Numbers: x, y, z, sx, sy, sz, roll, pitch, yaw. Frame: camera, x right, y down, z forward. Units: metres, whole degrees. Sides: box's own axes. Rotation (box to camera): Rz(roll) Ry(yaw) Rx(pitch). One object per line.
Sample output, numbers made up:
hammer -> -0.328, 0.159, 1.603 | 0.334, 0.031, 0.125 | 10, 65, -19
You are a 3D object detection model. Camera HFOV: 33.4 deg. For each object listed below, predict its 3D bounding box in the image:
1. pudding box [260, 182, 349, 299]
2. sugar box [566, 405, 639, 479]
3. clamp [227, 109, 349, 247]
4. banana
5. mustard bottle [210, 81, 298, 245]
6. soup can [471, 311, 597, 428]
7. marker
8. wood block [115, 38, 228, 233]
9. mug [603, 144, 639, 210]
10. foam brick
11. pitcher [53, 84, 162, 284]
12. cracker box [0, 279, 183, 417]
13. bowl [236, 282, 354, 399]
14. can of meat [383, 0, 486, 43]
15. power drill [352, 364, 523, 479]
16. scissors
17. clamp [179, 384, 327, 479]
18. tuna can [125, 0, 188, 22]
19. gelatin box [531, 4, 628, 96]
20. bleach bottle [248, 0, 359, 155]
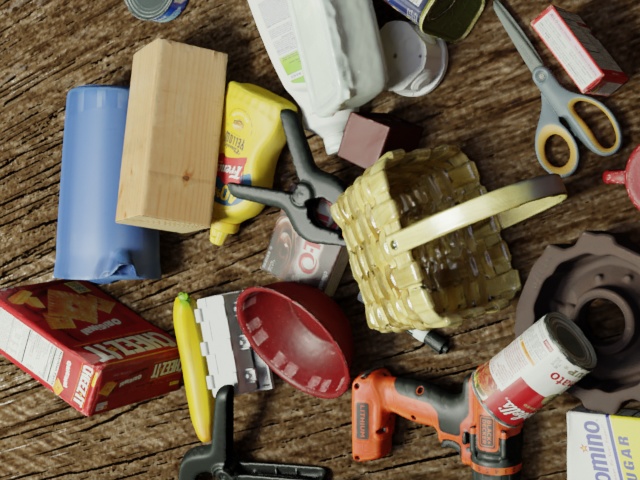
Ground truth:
pudding box -> -0.008, 0.001, 1.222 | 0.090, 0.039, 0.113 | 28, 109, 27
sugar box -> 0.326, 0.212, 1.019 | 0.176, 0.048, 0.093 | -1, 93, 32
clamp -> -0.013, -0.061, 1.178 | 0.171, 0.039, 0.120 | 34, 113, 16
banana -> -0.156, 0.148, 1.312 | 0.037, 0.069, 0.198 | -7, 106, 8
mustard bottle -> -0.094, -0.084, 1.261 | 0.096, 0.058, 0.192 | 30, 109, 34
soup can -> 0.203, 0.123, 1.016 | 0.102, 0.068, 0.068 | -45, 70, 29
marker -> 0.093, 0.089, 1.176 | 0.121, 0.020, 0.020 | 33, 110, 27
wood block -> -0.174, -0.119, 1.251 | 0.090, 0.090, 0.206 | -9, 75, 60
mug -> 0.319, -0.059, 0.983 | 0.117, 0.081, 0.093 | 5, 96, 32
foam brick -> 0.065, -0.106, 1.146 | 0.053, 0.078, 0.051 | 27, 109, 28
pitcher -> -0.268, -0.067, 1.343 | 0.149, 0.144, 0.243 | 1, 90, 20
cracker box -> -0.297, 0.126, 1.343 | 0.214, 0.163, 0.072 | 28, 110, 28
bowl -> -0.017, 0.101, 1.201 | 0.162, 0.055, 0.162 | 29, 144, 24
can of meat -> 0.108, -0.253, 1.094 | 0.084, 0.101, 0.057 | 42, 112, 26
power drill -> 0.127, 0.214, 1.143 | 0.188, 0.057, 0.184 | 4, 98, 31
scissors -> 0.219, -0.145, 1.081 | 0.202, 0.016, 0.096 | 47, 116, 21
clamp -> -0.100, 0.279, 1.288 | 0.164, 0.036, 0.210 | 39, 126, -2
tuna can -> -0.203, -0.315, 1.329 | 0.086, 0.033, 0.086 | 3, 95, 32
gelatin box -> 0.248, -0.181, 1.025 | 0.030, 0.073, 0.089 | -42, 72, 28
bleach bottle -> -0.019, -0.216, 1.202 | 0.103, 0.067, 0.251 | -18, 86, 33
